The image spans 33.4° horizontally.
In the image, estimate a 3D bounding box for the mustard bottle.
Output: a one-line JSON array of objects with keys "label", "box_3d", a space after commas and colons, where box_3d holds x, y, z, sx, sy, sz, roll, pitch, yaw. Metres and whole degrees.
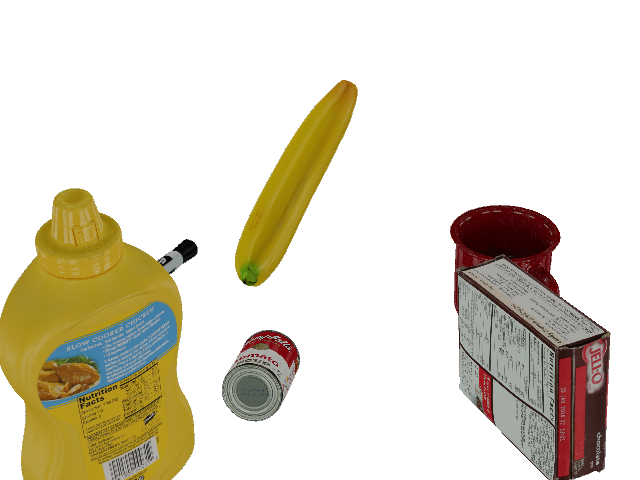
[{"label": "mustard bottle", "box_3d": [-0.116, 0.058, 0.552, 0.096, 0.192, 0.058, -24, 43, -30]}]

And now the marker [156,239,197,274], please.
[{"label": "marker", "box_3d": [-0.151, 0.030, 0.985, 0.020, 0.020, 0.120, 0, 24, 30]}]

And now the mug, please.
[{"label": "mug", "box_3d": [0.165, 0.032, 0.923, 0.093, 0.081, 0.117, -19, 36, -26]}]

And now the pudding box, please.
[{"label": "pudding box", "box_3d": [0.121, 0.072, 0.618, 0.039, 0.090, 0.114, -14, 27, -20]}]

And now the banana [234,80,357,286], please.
[{"label": "banana", "box_3d": [-0.021, -0.036, 0.832, 0.037, 0.197, 0.070, 33, -27, -18]}]

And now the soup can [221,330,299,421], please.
[{"label": "soup can", "box_3d": [-0.065, 0.148, 1.172, 0.068, 0.068, 0.102, 0, 16, 10]}]
